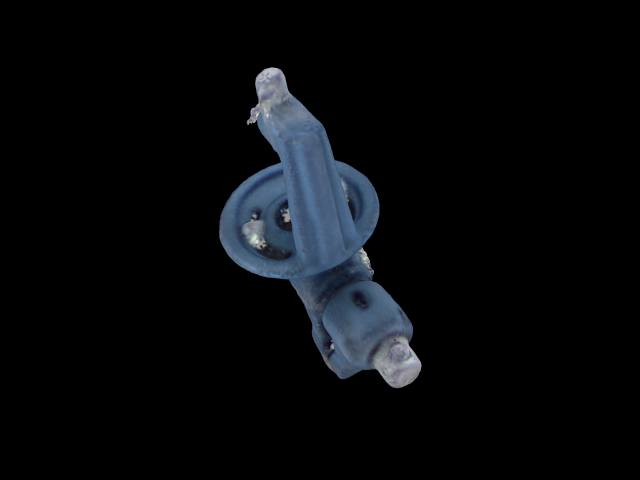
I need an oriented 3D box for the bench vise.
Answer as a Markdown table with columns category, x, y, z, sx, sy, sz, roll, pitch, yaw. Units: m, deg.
| category | x | y | z | sx | sy | sz | roll | pitch | yaw |
| --- | --- | --- | --- | --- | --- | --- | --- | --- | --- |
| bench vise | 0.012 | -0.007 | 0.404 | 0.207 | 0.220 | 0.122 | 37 | 69 | 17 |
